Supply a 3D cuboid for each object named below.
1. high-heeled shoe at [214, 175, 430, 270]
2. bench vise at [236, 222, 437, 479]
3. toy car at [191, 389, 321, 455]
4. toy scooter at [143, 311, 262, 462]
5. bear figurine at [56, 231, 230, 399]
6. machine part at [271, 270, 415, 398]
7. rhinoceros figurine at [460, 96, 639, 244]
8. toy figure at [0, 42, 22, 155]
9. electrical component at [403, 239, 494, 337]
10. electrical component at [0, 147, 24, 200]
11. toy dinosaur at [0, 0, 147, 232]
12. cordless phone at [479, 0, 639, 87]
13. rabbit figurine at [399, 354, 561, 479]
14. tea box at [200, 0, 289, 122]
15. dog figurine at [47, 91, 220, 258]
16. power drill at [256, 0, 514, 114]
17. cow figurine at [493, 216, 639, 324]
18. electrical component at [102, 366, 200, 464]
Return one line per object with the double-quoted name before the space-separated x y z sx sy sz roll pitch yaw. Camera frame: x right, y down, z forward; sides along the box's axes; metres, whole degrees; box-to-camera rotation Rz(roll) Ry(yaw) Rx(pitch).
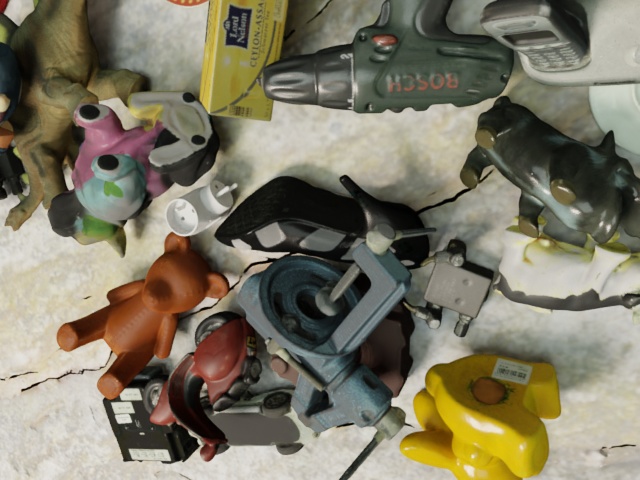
"high-heeled shoe" -0.001 -0.002 0.616 0.249 0.086 0.145 -14 132 41
"bench vise" 0.021 0.085 0.520 0.224 0.129 0.240 52 133 21
"toy car" -0.094 0.240 0.714 0.202 0.056 0.073 -10 107 25
"toy scooter" -0.135 0.186 0.664 0.184 0.075 0.135 -46 53 7
"bear figurine" -0.217 0.090 0.680 0.196 0.132 0.120 -40 90 32
"machine part" 0.025 0.121 0.633 0.180 0.056 0.179 5 106 18
"rhinoceros figurine" 0.220 -0.057 0.483 0.190 0.112 0.073 38 147 22
"toy figure" -0.370 -0.144 0.602 0.058 0.064 0.154 7 133 -27
"electrical component" 0.139 0.052 0.573 0.078 0.045 0.102 27 117 13
"electrical component" -0.459 -0.106 0.771 0.063 0.021 0.094 -10 102 24
"toy dinosaur" -0.320 -0.205 0.643 0.199 0.105 0.471 38 115 8
"cordless phone" 0.208 -0.165 0.397 0.147 0.184 0.088 8 104 36
"rabbit figurine" 0.170 0.217 0.577 0.163 0.122 0.173 0 124 24
"tea box" -0.078 -0.214 0.542 0.068 0.098 0.169 2 110 -20
"dog figurine" -0.227 -0.067 0.652 0.108 0.191 0.219 60 147 16
"power drill" 0.065 -0.217 0.482 0.232 0.086 0.207 7 99 1
"cow figurine" 0.257 0.037 0.512 0.168 0.068 0.098 13 115 21
"electrical component" -0.242 0.248 0.772 0.115 0.058 0.134 -7 103 21
